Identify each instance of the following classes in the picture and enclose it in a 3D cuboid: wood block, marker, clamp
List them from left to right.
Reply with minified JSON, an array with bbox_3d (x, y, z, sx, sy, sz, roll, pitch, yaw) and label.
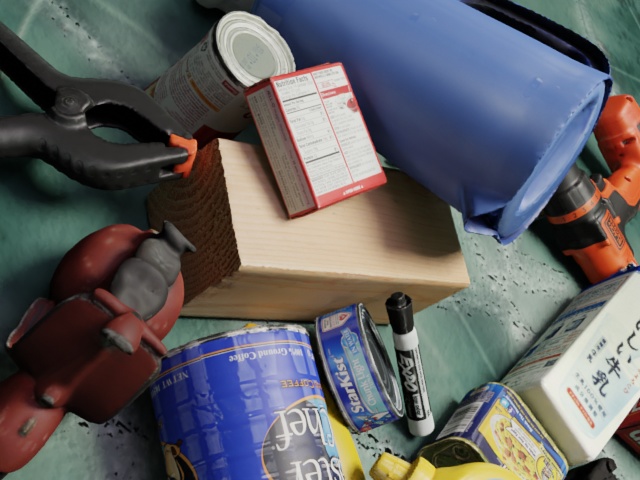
[{"bbox_3d":[-0.161,-0.083,0.663,0.171,0.039,0.120,11,60,-15],"label":"clamp"},{"bbox_3d":[-0.005,0.001,0.743,0.205,0.090,0.091,6,63,-41],"label":"wood block"},{"bbox_3d":[0.064,0.089,0.759,0.020,0.020,0.121,-50,136,-46],"label":"marker"}]

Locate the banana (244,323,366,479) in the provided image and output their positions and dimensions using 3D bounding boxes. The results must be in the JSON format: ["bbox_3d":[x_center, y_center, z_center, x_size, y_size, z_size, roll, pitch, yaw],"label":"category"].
[{"bbox_3d":[-0.004,0.146,0.697,0.069,0.037,0.198,4,64,-42],"label":"banana"}]

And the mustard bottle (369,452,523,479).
[{"bbox_3d":[0.113,0.199,0.677,0.191,0.058,0.096,36,62,4],"label":"mustard bottle"}]

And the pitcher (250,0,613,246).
[{"bbox_3d":[0.077,-0.120,0.756,0.243,0.145,0.149,35,17,17],"label":"pitcher"}]

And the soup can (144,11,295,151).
[{"bbox_3d":[-0.073,-0.102,0.733,0.068,0.102,0.068,22,53,-32],"label":"soup can"}]

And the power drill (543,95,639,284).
[{"bbox_3d":[0.269,-0.063,1.034,0.184,0.057,0.187,57,46,-20],"label":"power drill"}]

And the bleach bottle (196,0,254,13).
[{"bbox_3d":[0.018,-0.180,0.893,0.250,0.068,0.102,29,50,-30],"label":"bleach bottle"}]

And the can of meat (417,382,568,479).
[{"bbox_3d":[0.131,0.168,0.793,0.102,0.058,0.083,53,41,-4],"label":"can of meat"}]

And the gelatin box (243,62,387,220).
[{"bbox_3d":[-0.003,-0.066,0.687,0.073,0.030,0.089,-23,92,-47],"label":"gelatin box"}]

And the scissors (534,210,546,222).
[{"bbox_3d":[0.147,-0.049,0.964,0.201,0.016,0.096,-18,80,-46],"label":"scissors"}]

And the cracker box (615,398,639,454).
[{"bbox_3d":[0.365,0.136,1.014,0.164,0.072,0.213,40,46,-17],"label":"cracker box"}]

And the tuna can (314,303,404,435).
[{"bbox_3d":[0.027,0.087,0.732,0.086,0.034,0.086,-21,90,-81],"label":"tuna can"}]

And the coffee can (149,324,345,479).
[{"bbox_3d":[-0.039,0.132,0.626,0.102,0.103,0.140,2,65,-41],"label":"coffee can"}]
